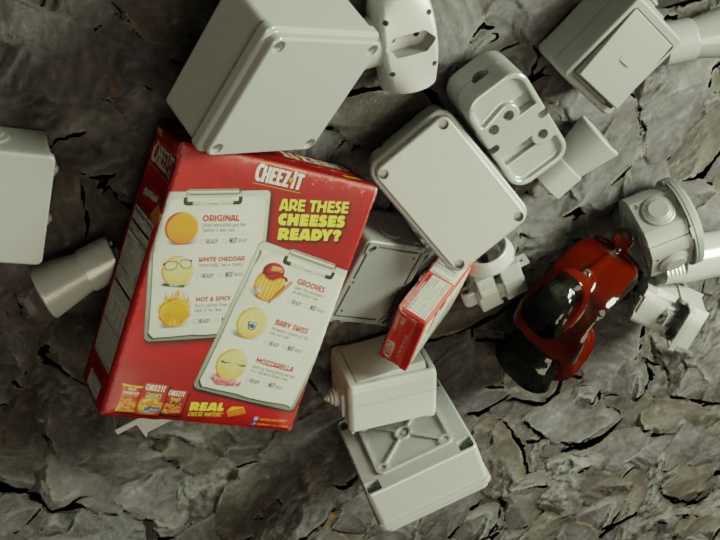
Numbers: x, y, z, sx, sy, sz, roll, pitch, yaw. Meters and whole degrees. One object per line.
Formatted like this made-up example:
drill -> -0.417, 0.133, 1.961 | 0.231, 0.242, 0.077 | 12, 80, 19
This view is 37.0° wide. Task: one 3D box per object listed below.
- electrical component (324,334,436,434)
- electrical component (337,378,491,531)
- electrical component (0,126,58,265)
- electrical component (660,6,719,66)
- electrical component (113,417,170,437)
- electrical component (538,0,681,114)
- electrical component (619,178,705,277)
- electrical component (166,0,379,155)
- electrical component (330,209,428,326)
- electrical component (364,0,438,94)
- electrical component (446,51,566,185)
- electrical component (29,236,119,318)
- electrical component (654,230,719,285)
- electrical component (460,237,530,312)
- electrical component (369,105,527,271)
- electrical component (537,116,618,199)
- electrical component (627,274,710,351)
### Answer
electrical component -> 0.014, 0.097, 0.953 | 0.096, 0.061, 0.061 | -11, 125, -13
electrical component -> 0.047, 0.167, 0.984 | 0.109, 0.108, 0.056 | -24, 124, -3
electrical component -> -0.266, -0.055, 0.756 | 0.100, 0.048, 0.099 | 4, 121, -22
electrical component -> 0.271, -0.188, 0.872 | 0.065, 0.044, 0.044 | -12, 126, -6
electrical component -> -0.175, 0.096, 0.895 | 0.081, 0.042, 0.063 | -27, 126, -2
electrical component -> 0.200, -0.178, 0.834 | 0.062, 0.061, 0.096 | 33, 110, -34
electrical component -> 0.265, -0.037, 0.947 | 0.051, 0.080, 0.080 | -21, 127, 1
electrical component -> -0.059, -0.136, 0.736 | 0.109, 0.056, 0.108 | -11, 147, -48
electrical component -> 0.000, 0.000, 0.882 | 0.062, 0.061, 0.096 | 7, 124, -35
electrical component -> 0.014, -0.168, 0.787 | 0.079, 0.043, 0.077 | -16, 126, -9
electrical component -> 0.113, -0.121, 0.845 | 0.054, 0.059, 0.095 | -36, 127, 6
electrical component -> -0.213, 0.002, 0.820 | 0.065, 0.044, 0.044 | -28, 128, -7
electrical component -> 0.302, -0.010, 1.000 | 0.081, 0.043, 0.043 | -9, 125, -14
electrical component -> 0.114, -0.002, 0.935 | 0.066, 0.048, 0.055 | -27, 135, -1
electrical component -> 0.068, -0.064, 0.845 | 0.078, 0.057, 0.113 | -39, 105, 8
electrical component -> 0.177, -0.091, 0.901 | 0.065, 0.044, 0.044 | -42, 126, 16
electrical component -> 0.286, 0.036, 1.007 | 0.064, 0.081, 0.042 | 23, 114, 0
